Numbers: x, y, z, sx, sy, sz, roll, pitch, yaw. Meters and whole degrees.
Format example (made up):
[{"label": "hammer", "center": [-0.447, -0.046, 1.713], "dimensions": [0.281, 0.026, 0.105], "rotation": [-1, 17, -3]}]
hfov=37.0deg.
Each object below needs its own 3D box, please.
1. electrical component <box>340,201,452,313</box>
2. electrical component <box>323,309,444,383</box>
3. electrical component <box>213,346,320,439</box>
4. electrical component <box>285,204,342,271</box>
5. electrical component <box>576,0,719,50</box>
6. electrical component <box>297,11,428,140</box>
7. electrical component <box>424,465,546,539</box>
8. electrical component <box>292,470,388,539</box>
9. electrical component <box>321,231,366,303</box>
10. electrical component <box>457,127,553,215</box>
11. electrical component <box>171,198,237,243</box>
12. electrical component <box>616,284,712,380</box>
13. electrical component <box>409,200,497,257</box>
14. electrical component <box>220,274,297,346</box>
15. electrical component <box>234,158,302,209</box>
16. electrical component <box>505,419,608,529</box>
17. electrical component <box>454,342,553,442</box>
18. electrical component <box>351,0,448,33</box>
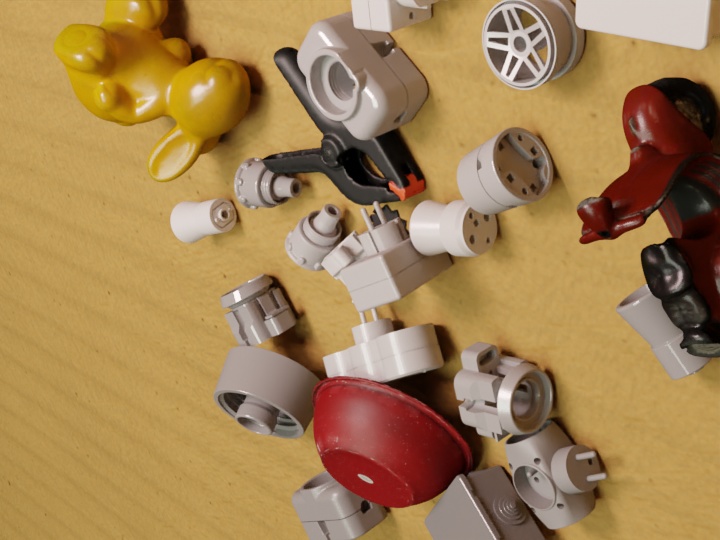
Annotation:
[{"label": "electrical component", "center": [0.023, -0.018, 0.870], "dimensions": [0.047, 0.083, 0.075], "rotation": [-20, 96, 40]}, {"label": "electrical component", "center": [0.014, 0.065, 0.962], "dimensions": [0.138, 0.052, 0.073], "rotation": [-25, 78, 53]}, {"label": "electrical component", "center": [-0.095, 0.130, 1.080], "dimensions": [0.108, 0.060, 0.108], "rotation": [18, 152, 10]}, {"label": "electrical component", "center": [-0.037, -0.033, 0.968], "dimensions": [0.048, 0.048, 0.062], "rotation": [49, 134, 17]}, {"label": "electrical component", "center": [0.177, -0.183, 0.627], "dimensions": [0.100, 0.048, 0.099], "rotation": [23, 128, 40]}, {"label": "electrical component", "center": [-0.002, -0.152, 0.843], "dimensions": [0.095, 0.059, 0.053], "rotation": [52, 141, 12]}, {"label": "electrical component", "center": [0.110, 0.230, 0.941], "dimensions": [0.099, 0.048, 0.099], "rotation": [59, 145, 28]}, {"label": "electrical component", "center": [-0.024, 0.240, 1.111], "dimensions": [0.095, 0.054, 0.059], "rotation": [-21, 96, 52]}, {"label": "electrical component", "center": [0.000, 0.000, 0.936], "dimensions": [0.048, 0.066, 0.055], "rotation": [-42, 94, 7]}, {"label": "electrical component", "center": [0.103, -0.069, 0.778], "dimensions": [0.047, 0.055, 0.055], "rotation": [-24, 93, 56]}, {"label": "electrical component", "center": [-0.157, -0.052, 1.097], "dimensions": [0.065, 0.044, 0.044], "rotation": [-7, 106, 46]}, {"label": "electrical component", "center": [0.211, 0.041, 0.733], "dimensions": [0.065, 0.044, 0.044], "rotation": [56, 142, 1]}, {"label": "electrical component", "center": [0.073, -0.033, 0.841], "dimensions": [0.055, 0.045, 0.045], "rotation": [3, 114, 48]}, {"label": "electrical component", "center": [-0.104, 0.040, 1.079], "dimensions": [0.078, 0.058, 0.057], "rotation": [-21, 99, 53]}, {"label": "electrical component", "center": [-0.082, -0.078, 0.993], "dimensions": [0.062, 0.048, 0.048], "rotation": [10, 119, 38]}, {"label": "electrical component", "center": [0.163, 0.160, 0.855], "dimensions": [0.079, 0.044, 0.077], "rotation": [-27, 91, 53]}, {"label": "electrical component", "center": [0.117, 0.100, 0.863], "dimensions": [0.057, 0.058, 0.078], "rotation": [8, 118, 50]}, {"label": "electrical component", "center": [0.035, -0.209, 0.777], "dimensions": [0.077, 0.047, 0.065], "rotation": [18, 125, 42]}]
